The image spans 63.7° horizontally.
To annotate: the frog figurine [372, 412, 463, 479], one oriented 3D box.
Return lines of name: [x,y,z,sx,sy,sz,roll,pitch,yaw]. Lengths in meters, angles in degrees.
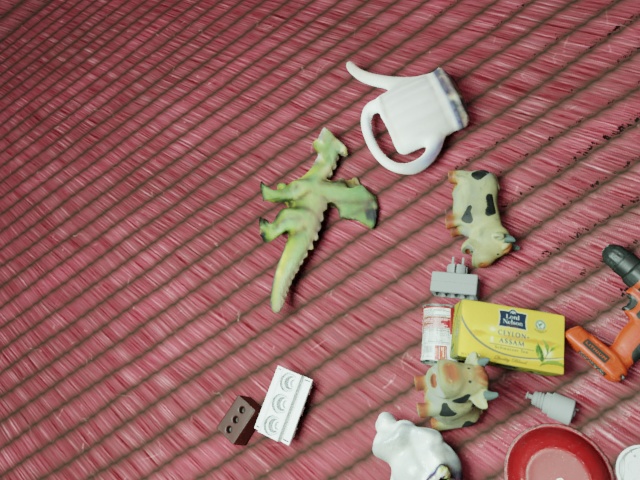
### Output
frog figurine: [0.153,0.366,0.853,0.123,0.135,0.162,3,21,-26]

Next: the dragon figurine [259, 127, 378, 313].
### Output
dragon figurine: [0.003,-0.055,1.101,0.242,0.418,0.120,-9,-24,11]

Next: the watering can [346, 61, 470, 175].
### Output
watering can: [0.186,-0.303,1.120,0.223,0.354,0.102,-23,-28,12]
